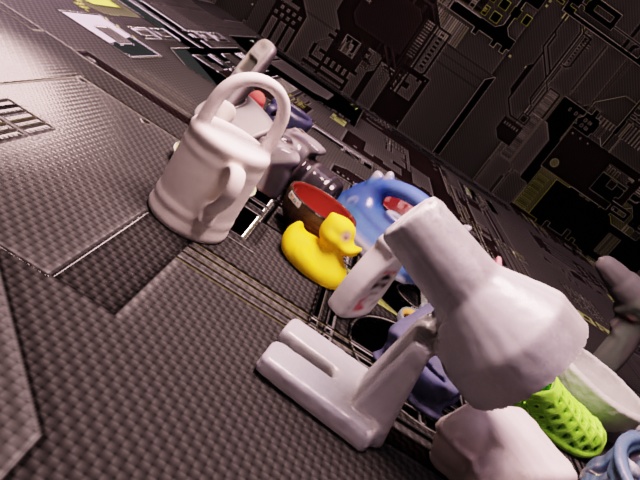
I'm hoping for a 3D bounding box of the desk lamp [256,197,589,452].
[{"bbox_3d":[0.087,0.083,0.503,0.203,0.213,0.118,36,19,3],"label":"desk lamp"}]

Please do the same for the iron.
[{"bbox_3d":[0.123,-0.036,0.944,0.257,0.141,0.119,45,22,27],"label":"iron"}]

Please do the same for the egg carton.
[{"bbox_3d":[0.179,0.216,0.559,0.151,0.069,0.107,17,26,-40],"label":"egg carton"}]

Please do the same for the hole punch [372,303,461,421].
[{"bbox_3d":[0.132,0.131,0.648,0.108,0.091,0.101,44,22,25],"label":"hole punch"}]

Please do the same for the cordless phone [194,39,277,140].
[{"bbox_3d":[-0.119,-0.238,0.959,0.094,0.185,0.147,11,30,-49],"label":"cordless phone"}]

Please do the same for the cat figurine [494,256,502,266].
[{"bbox_3d":[0.272,0.075,0.964,0.067,0.117,0.128,31,20,-9],"label":"cat figurine"}]

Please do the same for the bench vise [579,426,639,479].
[{"bbox_3d":[0.367,0.227,0.611,0.121,0.219,0.207,34,19,-2],"label":"bench vise"}]

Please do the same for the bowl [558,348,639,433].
[{"bbox_3d":[0.406,0.234,0.876,0.168,0.074,0.167,30,20,-12],"label":"bowl"}]

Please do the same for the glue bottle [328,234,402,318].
[{"bbox_3d":[0.080,0.021,0.696,0.037,0.173,0.078,43,21,23],"label":"glue bottle"}]

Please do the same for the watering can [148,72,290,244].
[{"bbox_3d":[-0.110,-0.105,0.650,0.101,0.194,0.172,9,32,-51],"label":"watering can"}]

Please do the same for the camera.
[{"bbox_3d":[-0.031,-0.113,0.938,0.136,0.100,0.143,38,20,11],"label":"camera"}]

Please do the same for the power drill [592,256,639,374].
[{"bbox_3d":[0.546,0.167,1.057,0.229,0.208,0.076,34,19,-2],"label":"power drill"}]

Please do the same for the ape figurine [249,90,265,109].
[{"bbox_3d":[-0.135,-0.238,1.072,0.078,0.092,0.076,23,23,-30],"label":"ape figurine"}]

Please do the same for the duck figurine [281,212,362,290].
[{"bbox_3d":[0.007,0.003,0.751,0.104,0.086,0.078,39,20,11],"label":"duck figurine"}]

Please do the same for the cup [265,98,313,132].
[{"bbox_3d":[-0.080,-0.214,1.100,0.091,0.095,0.118,43,21,22],"label":"cup"}]
